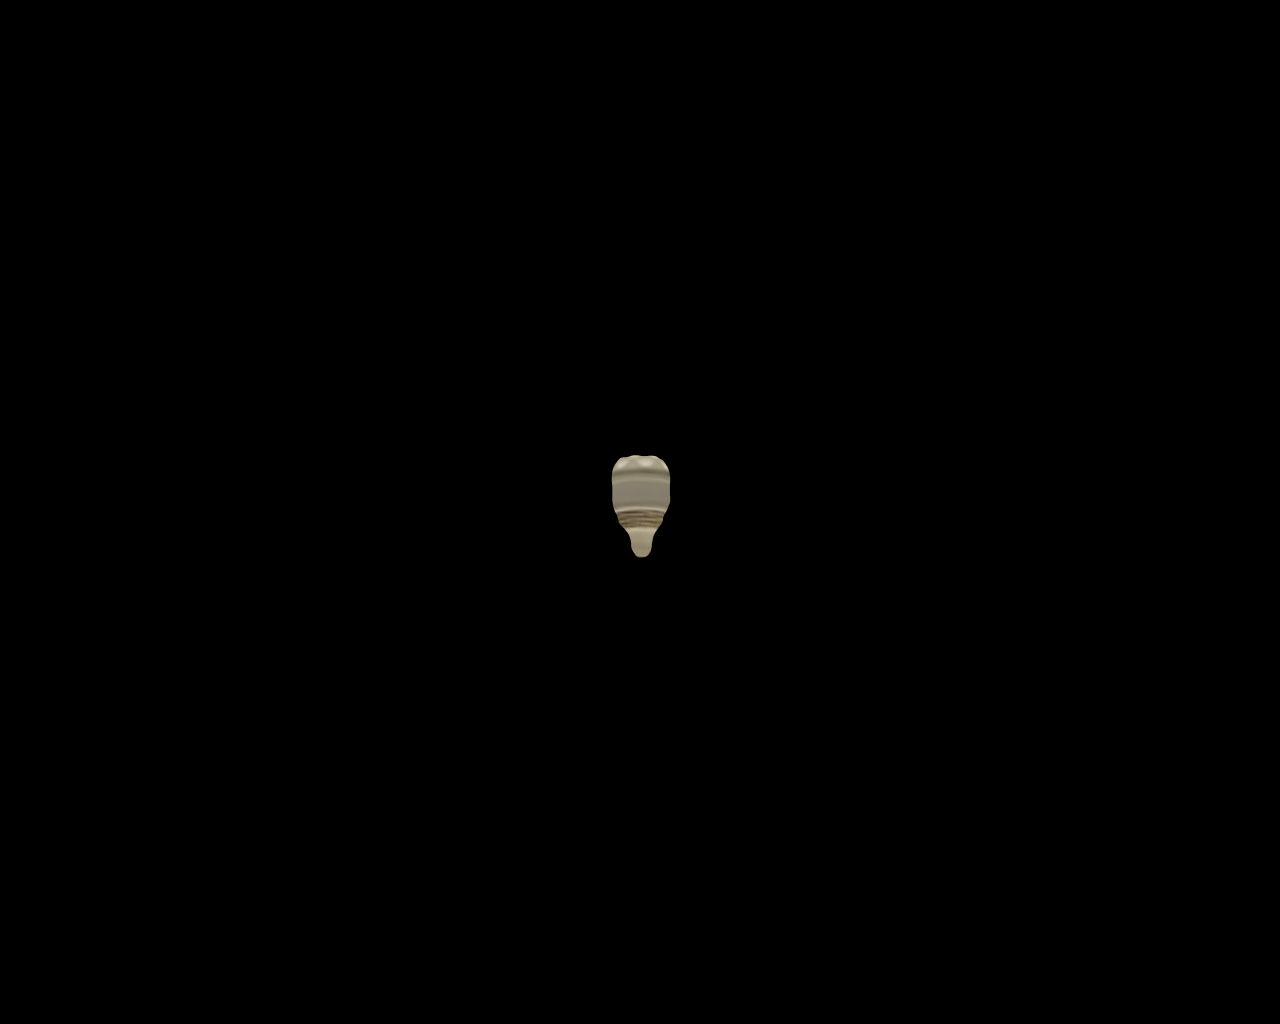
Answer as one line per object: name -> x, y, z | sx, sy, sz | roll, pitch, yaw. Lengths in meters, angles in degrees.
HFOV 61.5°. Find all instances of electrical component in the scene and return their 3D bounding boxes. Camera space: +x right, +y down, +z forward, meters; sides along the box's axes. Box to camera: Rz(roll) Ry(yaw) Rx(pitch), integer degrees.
electrical component -> 0.001, -0.003, 0.650 | 0.035, 0.061, 0.035 | 0, -7, 0
